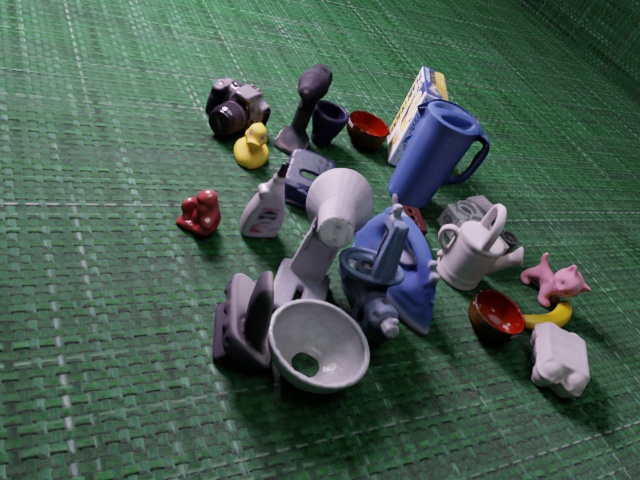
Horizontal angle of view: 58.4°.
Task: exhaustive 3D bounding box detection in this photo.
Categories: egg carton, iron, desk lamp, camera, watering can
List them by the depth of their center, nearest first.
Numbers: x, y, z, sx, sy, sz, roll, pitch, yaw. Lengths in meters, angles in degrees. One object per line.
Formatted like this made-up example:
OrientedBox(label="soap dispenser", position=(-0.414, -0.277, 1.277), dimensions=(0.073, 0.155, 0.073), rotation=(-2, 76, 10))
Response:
OrientedBox(label="desk lamp", position=(0.009, 0.004, 0.989), dimensions=(0.118, 0.213, 0.203), rotation=(23, 39, -5))
OrientedBox(label="iron", position=(0.167, 0.040, 1.097), dimensions=(0.119, 0.141, 0.257), rotation=(-5, 49, -33))
OrientedBox(label="egg carton", position=(0.462, 0.232, 1.111), dimensions=(0.107, 0.069, 0.150), rotation=(26, 39, -2))
OrientedBox(label="watering can", position=(0.336, 0.009, 1.185), dimensions=(0.173, 0.194, 0.101), rotation=(11, 41, -19))
OrientedBox(label="camera", position=(-0.199, -0.301, 1.294), dimensions=(0.143, 0.100, 0.137), rotation=(34, 39, 8))

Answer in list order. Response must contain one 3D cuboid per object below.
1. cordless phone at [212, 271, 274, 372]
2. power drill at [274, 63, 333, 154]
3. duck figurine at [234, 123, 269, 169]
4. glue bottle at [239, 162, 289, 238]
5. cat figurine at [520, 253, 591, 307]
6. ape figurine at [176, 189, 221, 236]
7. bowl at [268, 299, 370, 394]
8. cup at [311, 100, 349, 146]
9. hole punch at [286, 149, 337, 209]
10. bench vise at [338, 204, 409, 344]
OrientedBox(label="cordless phone", position=(-0.094, 0.093, 0.854), dimensions=(0.094, 0.185, 0.147), rotation=(9, 42, -21))
OrientedBox(label="power drill", position=(-0.033, -0.301, 1.303), dimensions=(0.075, 0.208, 0.229), rotation=(24, 39, -4))
OrientedBox(label="duck figurine", position=(-0.141, -0.216, 1.246), dimensions=(0.077, 0.086, 0.104), rotation=(20, 39, -9))
OrientedBox(label="glue bottle", position=(-0.090, -0.075, 1.050), dimensions=(0.078, 0.173, 0.037), rotation=(0, 46, -29))
OrientedBox(label="cat figurine", position=(0.528, 0.086, 1.271), dimensions=(0.067, 0.117, 0.127), rotation=(-8, 50, -35))
OrientedBox(label="ape figurine", position=(-0.209, -0.054, 1.024), dimensions=(0.076, 0.092, 0.077), rotation=(-1, 47, -31))
OrientedBox(label="bowl", position=(-0.010, 0.178, 0.897), dimensions=(0.168, 0.074, 0.167), rotation=(16, 40, -14))
OrientedBox(label="cup", position=(0.003, -0.285, 1.397), dimensions=(0.117, 0.095, 0.092), rotation=(32, 39, 6))
OrientedBox(label="hole punch", position=(-0.024, -0.125, 1.209), dimensions=(0.109, 0.091, 0.101), rotation=(19, 40, -10))
OrientedBox(label="bench vise", position=(0.114, 0.061, 0.981), dimensions=(0.122, 0.219, 0.207), rotation=(-7, 50, -35))
